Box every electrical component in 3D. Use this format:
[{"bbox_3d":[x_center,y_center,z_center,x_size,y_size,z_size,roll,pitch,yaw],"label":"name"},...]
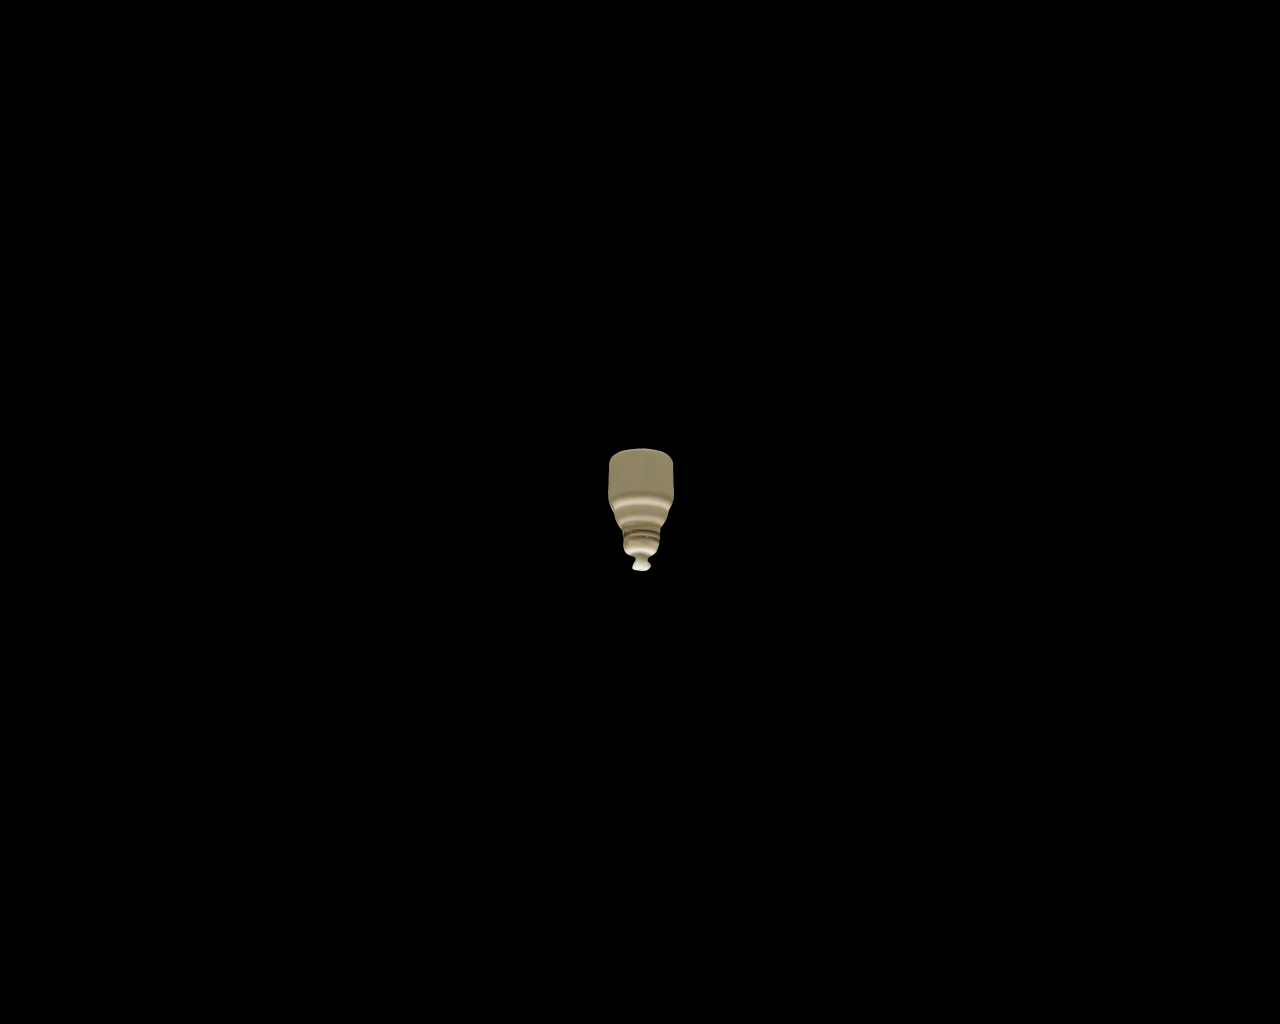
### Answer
[{"bbox_3d":[0.001,-0.003,0.650,0.040,0.078,0.040,0,-18,0],"label":"electrical component"}]
